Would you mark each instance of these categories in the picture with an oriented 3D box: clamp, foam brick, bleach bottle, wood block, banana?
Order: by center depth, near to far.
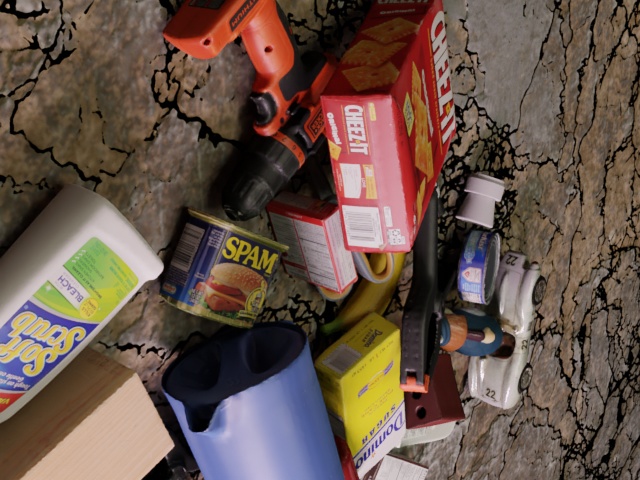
[{"bbox_3d":[-0.230,0.081,0.792,0.250,0.068,0.102,-53,137,-18],"label":"bleach bottle"},{"bbox_3d":[-0.224,0.184,0.814,0.205,0.090,0.091,-43,133,-29],"label":"wood block"},{"bbox_3d":[-0.139,0.224,0.962,0.171,0.039,0.120,31,61,-47],"label":"clamp"},{"bbox_3d":[0.063,0.016,1.124,0.069,0.037,0.198,22,87,-51],"label":"banana"},{"bbox_3d":[0.116,0.069,1.144,0.164,0.036,0.210,58,37,-58],"label":"clamp"},{"bbox_3d":[0.123,0.173,1.218,0.051,0.053,0.078,5,68,-51],"label":"foam brick"}]

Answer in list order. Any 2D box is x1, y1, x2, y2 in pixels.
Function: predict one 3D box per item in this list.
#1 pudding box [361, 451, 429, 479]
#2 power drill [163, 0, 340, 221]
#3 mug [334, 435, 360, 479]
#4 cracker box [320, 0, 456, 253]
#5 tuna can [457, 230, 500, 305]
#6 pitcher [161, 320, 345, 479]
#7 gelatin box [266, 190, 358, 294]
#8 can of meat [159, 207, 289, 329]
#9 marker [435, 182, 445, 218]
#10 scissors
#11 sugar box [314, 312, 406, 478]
[{"bbox_3d":[0.072,0.290,1.239,0.113,0.039,0.090,32,79,-52],"label":"pudding box"},{"bbox_3d":[-0.058,-0.132,0.914,0.184,0.057,0.187,-58,142,-22],"label":"power drill"},{"bbox_3d":[-0.011,0.258,1.102,0.117,0.093,0.081,-18,118,-3],"label":"mug"},{"bbox_3d":[0.071,-0.114,0.993,0.213,0.072,0.164,-63,150,-49],"label":"cracker box"},{"bbox_3d":[0.187,0.031,1.255,0.086,0.034,0.086,9,90,-71],"label":"tuna can"},{"bbox_3d":[-0.038,0.200,0.971,0.149,0.145,0.243,-24,111,-18],"label":"pitcher"},{"bbox_3d":[-0.007,0.001,1.009,0.030,0.073,0.089,-41,132,-33],"label":"gelatin box"},{"bbox_3d":[-0.086,0.027,0.941,0.101,0.058,0.084,23,88,-51],"label":"can of meat"},{"bbox_3d":[0.117,-0.072,1.167,0.020,0.020,0.121,-45,134,-29],"label":"marker"},{"bbox_3d":[0.001,-0.016,1.052,0.096,0.016,0.201,-43,120,-2],"label":"scissors"},{"bbox_3d":[0.046,0.170,1.133,0.093,0.048,0.176,-37,137,-29],"label":"sugar box"}]
